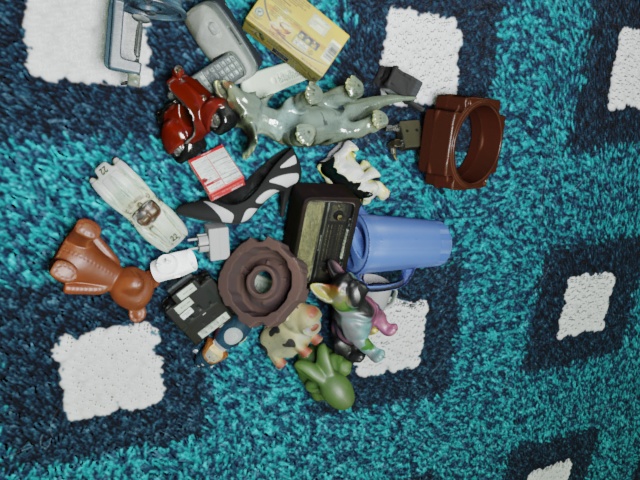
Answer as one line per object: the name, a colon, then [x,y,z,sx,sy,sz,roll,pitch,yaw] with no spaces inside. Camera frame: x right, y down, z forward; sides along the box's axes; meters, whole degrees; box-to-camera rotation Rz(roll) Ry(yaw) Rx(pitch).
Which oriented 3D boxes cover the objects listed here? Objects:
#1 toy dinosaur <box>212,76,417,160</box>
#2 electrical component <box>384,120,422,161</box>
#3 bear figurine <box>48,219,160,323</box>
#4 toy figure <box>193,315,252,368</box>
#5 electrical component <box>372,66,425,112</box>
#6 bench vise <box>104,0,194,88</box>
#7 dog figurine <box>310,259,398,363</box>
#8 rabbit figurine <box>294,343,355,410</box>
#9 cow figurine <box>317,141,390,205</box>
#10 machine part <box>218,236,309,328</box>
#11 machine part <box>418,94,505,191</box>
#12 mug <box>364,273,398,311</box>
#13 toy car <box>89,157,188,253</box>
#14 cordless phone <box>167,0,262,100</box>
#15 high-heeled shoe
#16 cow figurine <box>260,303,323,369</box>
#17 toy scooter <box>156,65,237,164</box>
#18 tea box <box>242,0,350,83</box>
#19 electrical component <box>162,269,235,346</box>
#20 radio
toy dinosaur: [-0.010,-0.230,1.029,0.405,0.192,0.131,-9,96,-38]
electrical component: [0.191,-0.219,1.177,0.102,0.045,0.078,-16,84,-22]
bear figurine: [-0.376,0.064,0.964,0.195,0.132,0.120,34,63,-23]
toy figure: [-0.206,0.212,1.129,0.064,0.058,0.154,43,87,9]
electrical component: [0.176,-0.315,1.120,0.119,0.075,0.047,23,97,-25]
bench vise: [-0.311,-0.370,0.856,0.223,0.129,0.240,4,97,-27]
dog figurine: [0.053,0.147,1.129,0.219,0.192,0.108,51,57,-17]
rabbit figurine: [0.020,0.297,1.191,0.121,0.170,0.159,-37,118,-10]
cow figurine: [0.074,-0.127,1.138,0.098,0.068,0.167,-44,115,1]
machine part: [-0.108,0.082,1.045,0.179,0.179,0.056,-58,160,2]
machine part: [0.316,-0.214,1.181,0.201,0.087,0.200,-7,110,-39]
mug: [0.123,0.141,1.247,0.109,0.081,0.107,2,116,-33]
toy car: [-0.328,-0.062,0.983,0.073,0.056,0.201,-43,119,-6]
cordless phone: [-0.210,-0.321,0.949,0.184,0.089,0.146,-31,118,9]
high-heeled shoe: [-0.150,-0.110,1.037,0.249,0.086,0.145,-3,105,-29]
cow figurine: [-0.061,0.184,1.124,0.127,0.195,0.085,48,46,-4]
toy scooter: [-0.231,-0.220,0.931,0.135,0.184,0.075,55,44,-11]
tea box: [-0.045,-0.378,0.979,0.169,0.068,0.098,36,86,-13]
electrical component: [-0.247,0.127,1.081,0.115,0.058,0.134,-37,117,-12]
radio: [-0.002,-0.003,1.110,0.131,0.073,0.229,-4,124,-24]
